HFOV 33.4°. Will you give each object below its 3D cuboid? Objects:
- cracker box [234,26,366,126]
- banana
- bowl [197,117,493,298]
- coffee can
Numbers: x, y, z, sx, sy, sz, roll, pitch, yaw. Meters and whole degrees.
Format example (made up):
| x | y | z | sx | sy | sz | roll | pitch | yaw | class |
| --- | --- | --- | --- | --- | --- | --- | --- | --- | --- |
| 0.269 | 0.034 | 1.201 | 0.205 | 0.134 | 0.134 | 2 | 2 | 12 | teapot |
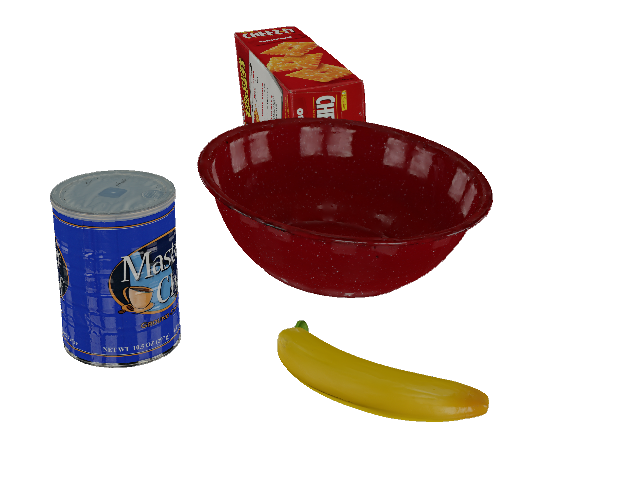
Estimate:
| x | y | z | sx | sy | sz | roll | pitch | yaw | class |
| --- | --- | --- | --- | --- | --- | --- | --- | --- | --- |
| -0.018 | -0.092 | 0.973 | 0.072 | 0.164 | 0.214 | -9 | 25 | -13 | cracker box |
| 0.031 | 0.099 | 0.812 | 0.198 | 0.037 | 0.069 | 21 | 38 | 39 | banana |
| 0.011 | -0.014 | 0.593 | 0.162 | 0.055 | 0.162 | 6 | 27 | -3 | bowl |
| -0.173 | 0.022 | 0.911 | 0.103 | 0.140 | 0.103 | 1 | 24 | -1 | coffee can |
